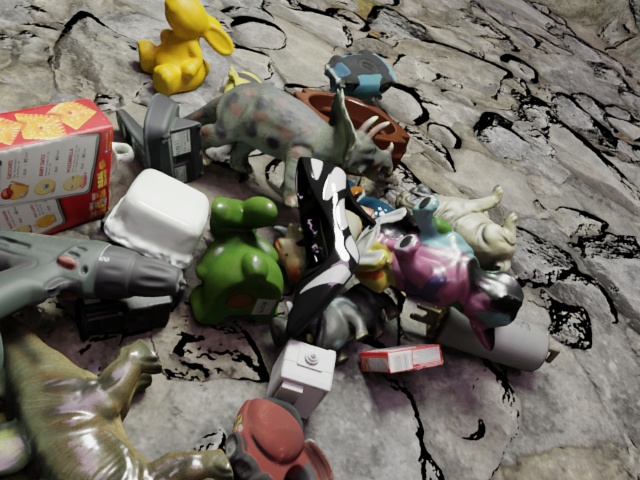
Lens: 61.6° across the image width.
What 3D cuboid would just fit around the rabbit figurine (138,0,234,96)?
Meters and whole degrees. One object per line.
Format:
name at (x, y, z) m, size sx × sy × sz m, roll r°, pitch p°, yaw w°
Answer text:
rabbit figurine at (-0.244, -0.365, 0.992) m, size 0.162 × 0.173 × 0.122 m, roll -11°, pitch 51°, yaw -27°

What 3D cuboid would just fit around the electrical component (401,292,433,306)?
electrical component at (0.163, 0.069, 0.873) m, size 0.102 × 0.045 × 0.078 m, roll 19°, pitch 16°, yaw -12°

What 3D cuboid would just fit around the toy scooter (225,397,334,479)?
toy scooter at (-0.040, 0.255, 0.563) m, size 0.184 × 0.075 × 0.135 m, roll 46°, pitch 25°, yaw 13°

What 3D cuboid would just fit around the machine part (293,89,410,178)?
machine part at (0.047, -0.198, 1.002) m, size 0.201 × 0.087 × 0.201 m, roll 1°, pitch 35°, yaw -29°

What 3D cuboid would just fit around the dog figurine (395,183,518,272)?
dog figurine at (0.236, -0.016, 0.959) m, size 0.191 × 0.121 × 0.172 m, roll -3°, pitch 46°, yaw -9°

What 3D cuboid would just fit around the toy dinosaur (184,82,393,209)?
toy dinosaur at (-0.081, -0.177, 0.851) m, size 0.405 × 0.192 × 0.131 m, roll 24°, pitch 12°, yaw 7°

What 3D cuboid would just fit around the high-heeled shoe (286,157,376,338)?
high-heeled shoe at (-0.018, -0.005, 0.699) m, size 0.145 × 0.086 × 0.249 m, roll 38°, pitch 53°, yaw -4°

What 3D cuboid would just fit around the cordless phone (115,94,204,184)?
cordless phone at (-0.264, -0.170, 0.821) m, size 0.089 × 0.146 × 0.184 m, roll -30°, pitch 61°, yaw -29°

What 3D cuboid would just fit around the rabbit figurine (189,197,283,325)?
rabbit figurine at (-0.117, 0.007, 0.719) m, size 0.121 × 0.159 × 0.170 m, roll -4°, pitch 52°, yaw -17°

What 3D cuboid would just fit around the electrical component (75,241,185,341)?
electrical component at (-0.244, 0.057, 0.681) m, size 0.134 × 0.058 × 0.115 m, roll -7°, pitch 55°, yaw -30°

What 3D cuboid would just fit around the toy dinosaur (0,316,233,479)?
toy dinosaur at (-0.246, 0.185, 0.532) m, size 0.472 × 0.105 × 0.198 m, roll 42°, pitch 49°, yaw 22°

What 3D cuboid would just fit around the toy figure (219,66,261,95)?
toy figure at (-0.141, -0.245, 0.994) m, size 0.089 × 0.082 × 0.180 m, roll 22°, pitch 33°, yaw -33°

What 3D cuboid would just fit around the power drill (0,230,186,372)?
power drill at (-0.279, 0.052, 0.540) m, size 0.232 × 0.085 × 0.207 m, roll 12°, pitch 28°, yaw 8°

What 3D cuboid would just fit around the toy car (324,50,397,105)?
toy car at (0.078, -0.339, 1.164) m, size 0.162 × 0.103 × 0.109 m, roll -20°, pitch 63°, yaw -33°

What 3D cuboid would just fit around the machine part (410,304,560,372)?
machine part at (0.255, 0.142, 0.819) m, size 0.243 × 0.079 × 0.079 m, roll 19°, pitch 45°, yaw -7°

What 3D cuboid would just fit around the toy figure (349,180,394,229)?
toy figure at (0.073, -0.061, 0.938) m, size 0.155 × 0.064 × 0.058 m, roll 39°, pitch 83°, yaw 19°

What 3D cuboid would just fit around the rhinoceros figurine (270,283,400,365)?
rhinoceros figurine at (0.021, 0.107, 0.747) m, size 0.190 × 0.073 × 0.112 m, roll -16°, pitch 60°, yaw -36°

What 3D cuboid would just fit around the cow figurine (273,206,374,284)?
cow figurine at (-0.002, -0.003, 0.830) m, size 0.127 × 0.085 × 0.195 m, roll 26°, pitch 41°, yaw 2°

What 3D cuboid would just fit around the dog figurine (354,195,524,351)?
dog figurine at (0.167, 0.059, 0.745) m, size 0.219 × 0.191 × 0.108 m, roll 45°, pitch 52°, yaw -17°

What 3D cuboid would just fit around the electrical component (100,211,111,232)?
electrical component at (-0.277, -0.020, 0.762) m, size 0.063 × 0.021 × 0.094 m, roll 29°, pitch 44°, yaw 3°
